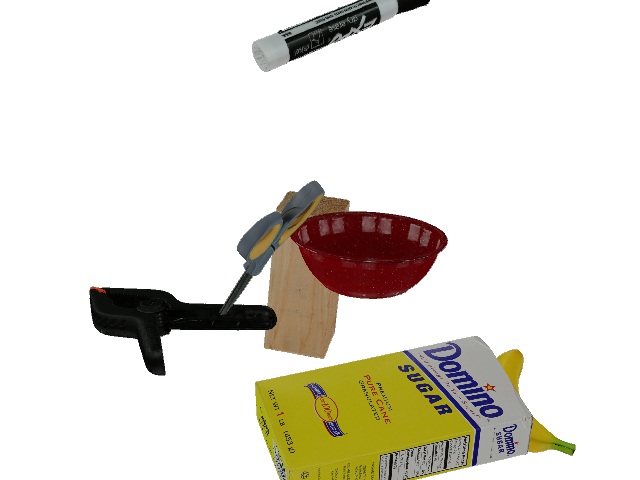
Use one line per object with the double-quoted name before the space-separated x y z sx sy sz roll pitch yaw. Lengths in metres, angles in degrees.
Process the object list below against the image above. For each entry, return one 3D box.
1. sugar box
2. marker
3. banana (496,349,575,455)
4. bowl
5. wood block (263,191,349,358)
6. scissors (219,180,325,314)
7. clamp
"sugar box" 0.050 0.124 0.754 0.176 0.048 0.093 -13 38 -12
"marker" 0.016 -0.131 0.636 0.121 0.020 0.020 -26 9 -19
"banana" 0.217 0.179 1.185 0.069 0.037 0.198 11 25 -14
"bowl" 0.049 0.019 1.098 0.162 0.055 0.162 2 18 -1
"wood block" -0.020 0.047 1.486 0.090 0.206 0.090 9 22 7
"scissors" -0.064 0.022 0.924 0.202 0.016 0.096 -49 -12 35
"clamp" -0.173 0.084 1.091 0.210 0.036 0.164 10 20 33
